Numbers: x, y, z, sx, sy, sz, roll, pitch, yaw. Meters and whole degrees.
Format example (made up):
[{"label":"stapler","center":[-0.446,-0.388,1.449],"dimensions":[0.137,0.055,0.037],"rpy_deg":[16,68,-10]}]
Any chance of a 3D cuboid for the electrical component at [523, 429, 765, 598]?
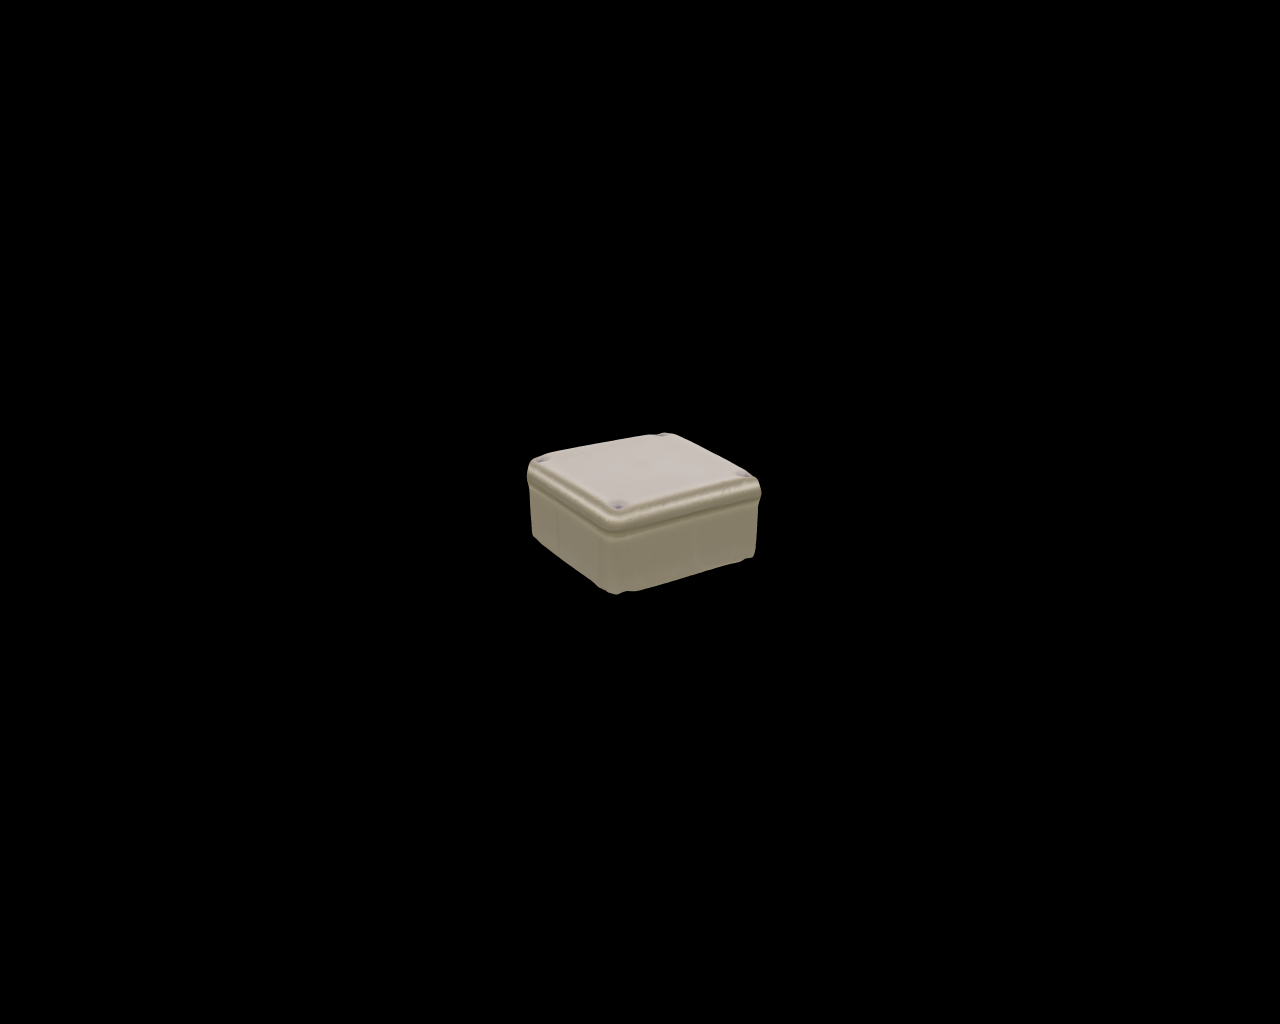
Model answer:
[{"label":"electrical component","center":[0.001,-0.003,0.650],"dimensions":[0.109,0.056,0.109],"rpy_deg":[-13,26,-29]}]
